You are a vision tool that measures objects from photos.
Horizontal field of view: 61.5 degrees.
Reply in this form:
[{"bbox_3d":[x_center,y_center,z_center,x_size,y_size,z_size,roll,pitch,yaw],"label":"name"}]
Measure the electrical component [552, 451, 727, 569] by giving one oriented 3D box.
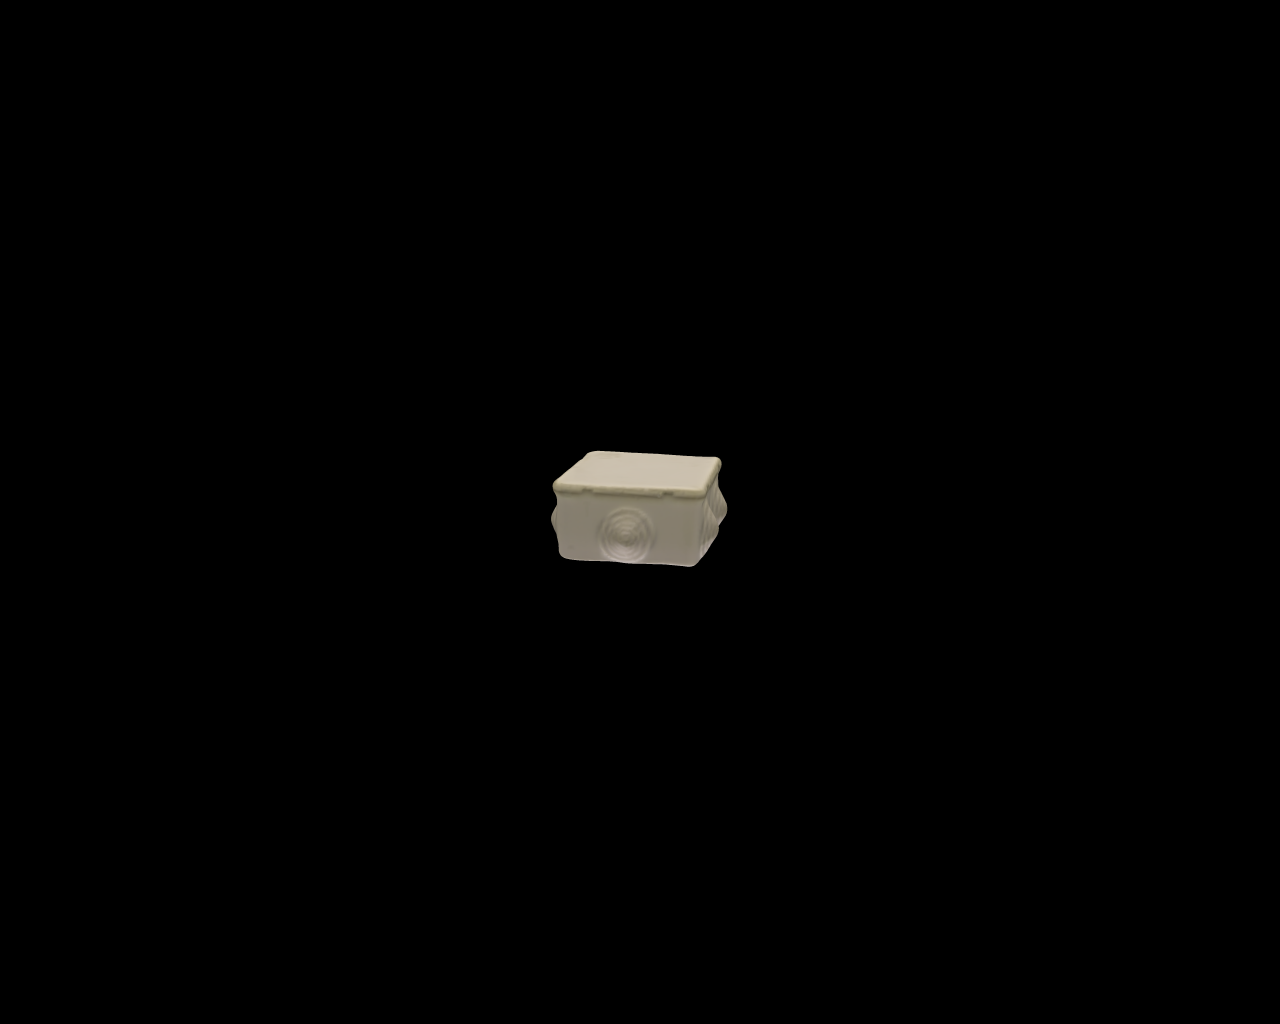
[{"bbox_3d":[0.001,-0.003,0.650,0.100,0.048,0.100,3,16,11],"label":"electrical component"}]
